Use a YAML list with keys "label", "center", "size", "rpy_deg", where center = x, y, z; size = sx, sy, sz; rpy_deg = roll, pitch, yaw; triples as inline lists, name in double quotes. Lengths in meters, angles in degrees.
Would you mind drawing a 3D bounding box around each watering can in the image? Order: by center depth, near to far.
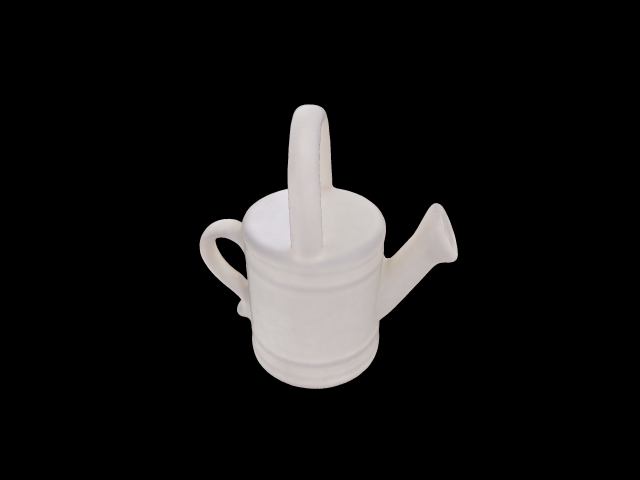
- label: "watering can"
  center: [0.004, 0.000, 0.402]
  size: [0.173, 0.194, 0.100]
  rpy_deg: [-8, 35, -12]
